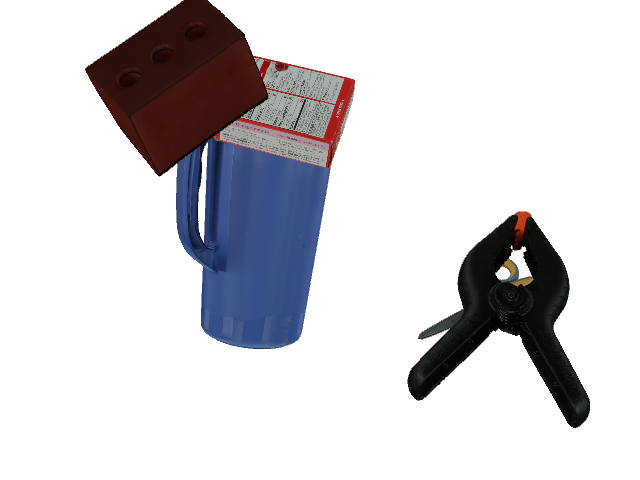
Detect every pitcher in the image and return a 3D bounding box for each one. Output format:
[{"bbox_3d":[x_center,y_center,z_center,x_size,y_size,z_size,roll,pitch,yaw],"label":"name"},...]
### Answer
[{"bbox_3d":[-0.068,-0.016,1.097,0.149,0.243,0.145,7,12,2],"label":"pitcher"}]

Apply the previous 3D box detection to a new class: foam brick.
[{"bbox_3d":[-0.078,-0.086,0.584,0.053,0.078,0.051,46,-12,34],"label":"foam brick"}]

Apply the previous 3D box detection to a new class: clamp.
[{"bbox_3d":[0.123,0.052,0.755,0.120,0.171,0.039,5,-40,0],"label":"clamp"}]

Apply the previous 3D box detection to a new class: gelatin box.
[{"bbox_3d":[-0.026,-0.095,0.781,0.089,0.073,0.030,14,-42,5],"label":"gelatin box"}]

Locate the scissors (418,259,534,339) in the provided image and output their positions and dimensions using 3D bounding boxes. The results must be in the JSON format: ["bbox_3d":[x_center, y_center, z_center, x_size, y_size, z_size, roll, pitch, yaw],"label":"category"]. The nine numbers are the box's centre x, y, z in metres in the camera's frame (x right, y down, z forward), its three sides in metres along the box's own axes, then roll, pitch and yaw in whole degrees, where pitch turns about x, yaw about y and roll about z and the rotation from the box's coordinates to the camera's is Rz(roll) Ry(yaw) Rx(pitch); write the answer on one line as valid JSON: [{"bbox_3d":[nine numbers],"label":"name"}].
[{"bbox_3d":[0.165,0.058,1.151,0.201,0.016,0.096,-9,40,-29],"label":"scissors"}]
